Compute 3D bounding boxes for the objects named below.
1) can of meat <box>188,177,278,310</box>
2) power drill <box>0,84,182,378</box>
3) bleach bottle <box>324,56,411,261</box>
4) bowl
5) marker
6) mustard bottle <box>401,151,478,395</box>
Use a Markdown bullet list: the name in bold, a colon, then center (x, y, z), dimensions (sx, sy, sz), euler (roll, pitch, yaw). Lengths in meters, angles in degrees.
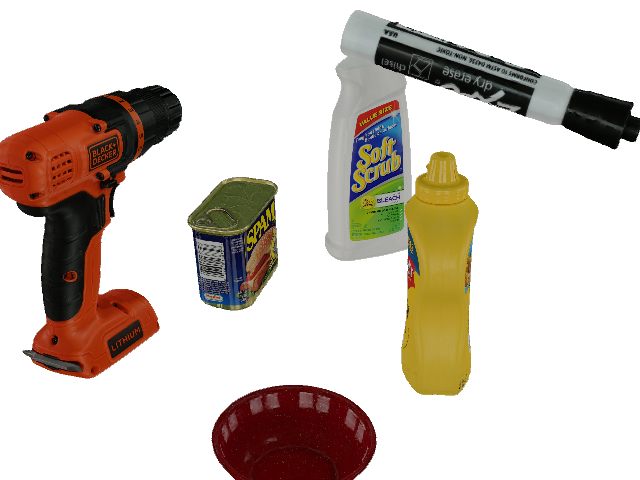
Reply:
- **can of meat**: center (-0.075, 0.003, 0.967), dimensions (0.057, 0.084, 0.102), euler (8, 31, 17)
- **power drill**: center (-0.157, -0.011, 0.769), dimensions (0.057, 0.188, 0.184), euler (11, 25, 25)
- **bleach bottle**: center (0.048, -0.107, 1.182), dimensions (0.102, 0.251, 0.068), euler (-10, 24, -13)
- **bowl**: center (-0.026, 0.213, 1.057), dimensions (0.162, 0.055, 0.162), euler (1, 30, -1)
- **marker**: center (0.066, -0.063, 0.419), dimensions (0.121, 0.020, 0.020), euler (21, 5, 13)
- **mustard bottle**: center (0.095, 0.021, 0.853), dimensions (0.058, 0.192, 0.096), euler (2, 25, 5)
